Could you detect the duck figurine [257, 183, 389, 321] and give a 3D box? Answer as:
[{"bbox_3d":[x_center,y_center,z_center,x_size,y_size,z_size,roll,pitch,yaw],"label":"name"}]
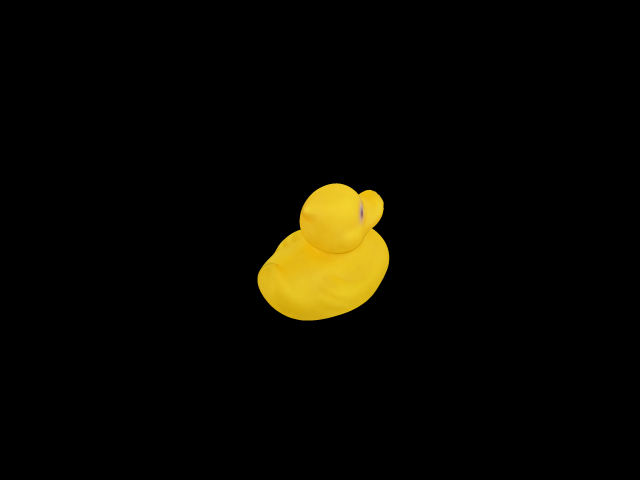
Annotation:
[{"bbox_3d":[0.004,0.001,0.400,0.105,0.086,0.077,-27,53,-22],"label":"duck figurine"}]
